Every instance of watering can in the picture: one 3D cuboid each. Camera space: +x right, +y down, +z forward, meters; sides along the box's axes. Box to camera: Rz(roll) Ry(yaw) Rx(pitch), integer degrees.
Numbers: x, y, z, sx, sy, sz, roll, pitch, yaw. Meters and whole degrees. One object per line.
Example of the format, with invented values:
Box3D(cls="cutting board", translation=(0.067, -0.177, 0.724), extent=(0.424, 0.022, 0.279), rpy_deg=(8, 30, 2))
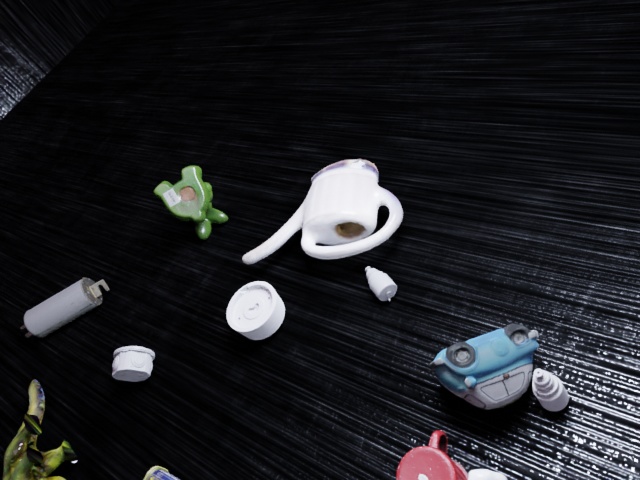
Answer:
Box3D(cls="watering can", translation=(0.003, -0.054, 1.070), extent=(0.346, 0.102, 0.230), rpy_deg=(-9, 50, 22))

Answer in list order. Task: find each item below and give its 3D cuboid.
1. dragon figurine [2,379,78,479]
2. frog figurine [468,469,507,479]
Box3D(cls="dragon figurine", translation=(-0.584, 0.473, 0.974), extent=(0.244, 0.120, 0.415), rpy_deg=(-50, 38, -4))
Box3D(cls="frog figurine", translation=(0.184, 0.362, 0.606), extent=(0.121, 0.137, 0.162), rpy_deg=(-34, 58, 41))
